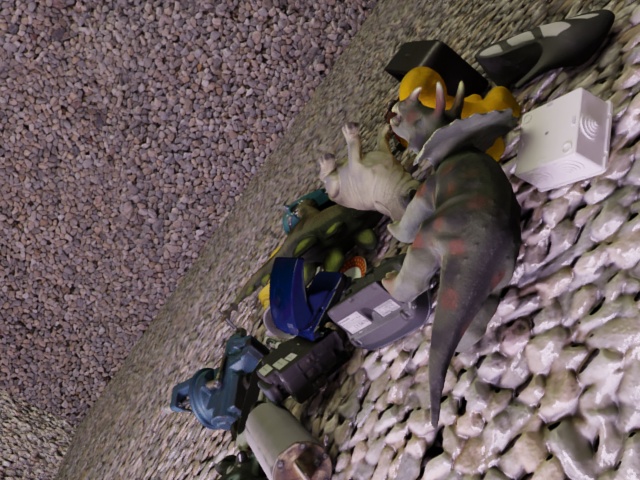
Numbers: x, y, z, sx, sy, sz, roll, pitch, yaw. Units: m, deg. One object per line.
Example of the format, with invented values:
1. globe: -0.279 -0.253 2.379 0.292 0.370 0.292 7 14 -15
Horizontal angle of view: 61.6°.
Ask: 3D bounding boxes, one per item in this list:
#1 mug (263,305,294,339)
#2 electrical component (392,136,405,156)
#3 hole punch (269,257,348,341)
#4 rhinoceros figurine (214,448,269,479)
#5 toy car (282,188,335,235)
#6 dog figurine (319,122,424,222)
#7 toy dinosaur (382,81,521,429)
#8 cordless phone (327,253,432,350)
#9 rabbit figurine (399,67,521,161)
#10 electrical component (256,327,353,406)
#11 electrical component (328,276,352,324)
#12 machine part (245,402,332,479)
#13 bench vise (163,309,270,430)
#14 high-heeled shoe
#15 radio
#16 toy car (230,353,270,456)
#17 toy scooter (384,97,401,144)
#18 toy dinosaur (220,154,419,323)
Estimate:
1. mug: -0.061 0.136 1.042 0.109 0.081 0.107 -53 5 31
2. electrical component: 0.177 -0.216 1.138 0.094 0.021 0.063 -49 17 23
3. hole punch: -0.034 0.084 0.807 0.142 0.092 0.115 -2 61 64
4. rhinoceros figurine: -0.114 0.355 0.762 0.112 0.073 0.190 -63 18 -18
5. toy car: -0.027 -0.053 1.155 0.103 0.109 0.162 12 43 42
6. dog figurine: 0.086 -0.064 0.825 0.172 0.121 0.191 114 139 -52
7. toy dinosaur: 0.157 -0.021 0.584 0.405 0.131 0.192 -90 15 -47
8. cordless phone: 0.103 0.054 0.759 0.146 0.088 0.184 -40 11 44
9. rabbit figurine: 0.186 -0.193 0.804 0.122 0.173 0.162 -62 22 -10
10. electrical component: -0.030 0.187 0.807 0.134 0.058 0.115 -36 8 -16
11. electrical component: 0.025 0.091 0.855 0.119 0.047 0.075 -31 33 49
12. machine part: -0.047 0.277 0.719 0.079 0.079 0.243 -59 17 -11
13. bench vise: -0.217 0.283 1.074 0.241 0.128 0.224 -27 48 24
14. high-heeled shoe: 0.319 -0.289 0.794 0.145 0.086 0.249 -40 21 17
15. radio: 0.215 -0.308 1.013 0.073 0.131 0.230 -53 17 12
16. toy car: -0.102 0.272 0.919 0.073 0.056 0.202 -47 16 23
17. toy scooter: 0.163 -0.208 0.960 0.075 0.135 0.184 -53 15 11
18. toy dinosaur: -0.002 -0.003 0.991 0.471 0.105 0.199 -38 18 19
